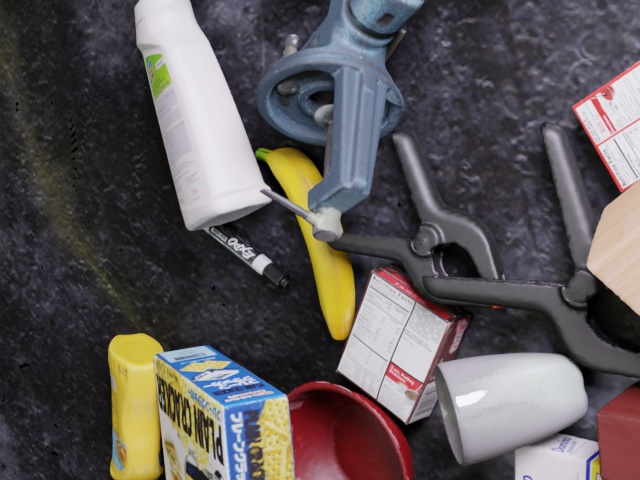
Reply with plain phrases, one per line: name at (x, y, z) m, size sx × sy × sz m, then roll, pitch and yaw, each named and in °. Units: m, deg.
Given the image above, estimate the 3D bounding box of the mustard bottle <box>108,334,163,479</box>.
mustard bottle at (-0.199, 0.205, 1.160) m, size 0.096 × 0.058 × 0.192 m, roll -141°, pitch 51°, yaw -63°

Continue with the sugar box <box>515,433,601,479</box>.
sugar box at (0.236, 0.209, 0.813) m, size 0.177 × 0.048 × 0.093 m, roll 9°, pitch 108°, yaw 40°

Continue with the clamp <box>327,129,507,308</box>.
clamp at (0.093, -0.010, 0.885) m, size 0.172 × 0.039 × 0.120 m, roll 32°, pitch 110°, yaw 22°

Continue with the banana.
banana at (-0.003, -0.007, 0.973) m, size 0.198 × 0.037 × 0.070 m, roll 69°, pitch 161°, yaw 9°

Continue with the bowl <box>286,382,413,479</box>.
bowl at (0.029, 0.201, 0.978) m, size 0.162 × 0.055 × 0.162 m, roll 11°, pitch 107°, yaw 38°

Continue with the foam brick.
foam brick at (0.240, 0.141, 0.773) m, size 0.051 × 0.078 × 0.053 m, roll 2°, pitch 102°, yaw 38°

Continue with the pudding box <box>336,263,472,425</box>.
pudding box at (0.071, 0.090, 0.929) m, size 0.090 × 0.039 × 0.114 m, roll 35°, pitch 119°, yaw 31°

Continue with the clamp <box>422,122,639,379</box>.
clamp at (0.188, 0.039, 0.804) m, size 0.210 × 0.036 × 0.165 m, roll 48°, pitch 112°, yaw 14°

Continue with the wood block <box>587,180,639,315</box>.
wood block at (0.279, -0.033, 0.675) m, size 0.091 × 0.090 × 0.206 m, roll 42°, pitch 127°, yaw -3°

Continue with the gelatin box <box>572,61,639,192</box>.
gelatin box at (0.234, -0.087, 0.755) m, size 0.089 × 0.030 × 0.073 m, roll -36°, pitch 79°, yaw 39°

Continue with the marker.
marker at (-0.073, 0.011, 1.043) m, size 0.121 × 0.020 × 0.020 m, roll 37°, pitch 122°, yaw 28°

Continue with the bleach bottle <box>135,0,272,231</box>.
bleach bottle at (-0.123, -0.141, 1.015) m, size 0.103 × 0.067 × 0.251 m, roll -22°, pitch 84°, yaw 59°
